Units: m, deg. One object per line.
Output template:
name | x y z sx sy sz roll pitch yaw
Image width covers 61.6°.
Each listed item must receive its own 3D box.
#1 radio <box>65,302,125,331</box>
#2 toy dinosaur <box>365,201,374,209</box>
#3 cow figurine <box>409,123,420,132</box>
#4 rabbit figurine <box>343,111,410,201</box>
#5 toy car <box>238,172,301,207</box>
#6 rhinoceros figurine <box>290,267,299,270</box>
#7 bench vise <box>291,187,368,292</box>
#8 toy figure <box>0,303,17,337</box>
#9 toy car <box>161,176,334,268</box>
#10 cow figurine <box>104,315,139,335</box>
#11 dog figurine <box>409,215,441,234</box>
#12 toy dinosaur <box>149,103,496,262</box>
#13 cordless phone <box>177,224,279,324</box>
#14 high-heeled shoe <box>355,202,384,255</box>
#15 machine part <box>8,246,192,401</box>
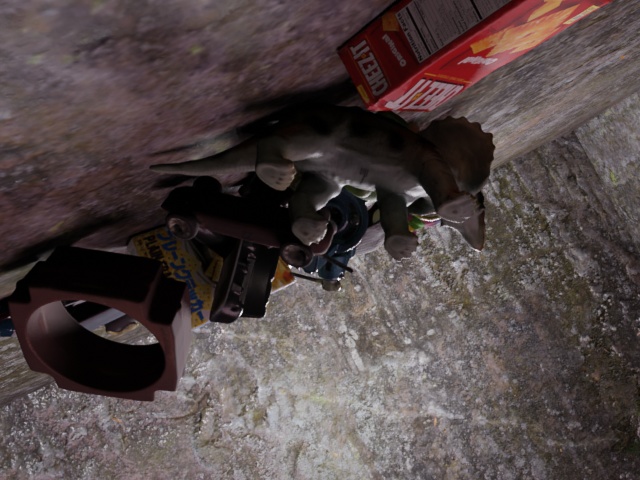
radio | -0.401 0.113 0.931 0.230 0.073 0.131 -27 174 -10
toy dinosaur | 0.094 -0.091 1.173 0.471 0.105 0.198 -37 171 0
cow figurine | 0.096 -0.124 0.969 0.195 0.085 0.127 -30 173 -2
rabbit figurine | 0.032 -0.115 0.738 0.170 0.121 0.159 5 160 -45
toy car | -0.061 -0.070 0.727 0.056 0.073 0.202 -32 178 -24
rhinoceros figurine | -0.085 0.050 1.110 0.190 0.073 0.112 -37 162 24
bench vise | 0.009 0.000 0.860 0.240 0.129 0.223 -52 161 -68
toy figure | -0.463 0.119 0.774 0.154 0.058 0.064 -19 133 -42
toy car | -0.084 -0.021 0.628 0.089 0.202 0.053 -71 170 -46
cow figurine | -0.347 0.112 1.039 0.167 0.098 0.068 -26 168 -4
dog figurine | 0.213 -0.069 1.159 0.219 0.108 0.191 -38 165 -8
toy dinosaur | 0.040 -0.090 0.600 0.192 0.405 0.131 -86 -164 -48
cordless phone | -0.140 0.026 0.718 0.089 0.146 0.184 2 157 26
high-heeled shoe | 0.106 -0.068 1.044 0.249 0.145 0.086 -23 144 7
machine part | -0.271 0.109 0.690 0.201 0.201 0.087 8 -143 -1
